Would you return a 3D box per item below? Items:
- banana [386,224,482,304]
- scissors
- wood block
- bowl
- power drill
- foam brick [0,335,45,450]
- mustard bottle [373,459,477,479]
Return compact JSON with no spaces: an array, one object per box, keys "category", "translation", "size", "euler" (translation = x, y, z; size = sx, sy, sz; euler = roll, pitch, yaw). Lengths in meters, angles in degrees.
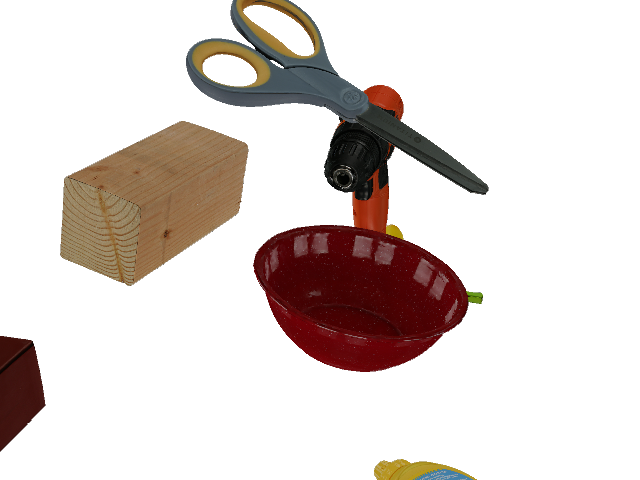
[{"category":"banana","translation":[0.101,0.032,1.200],"size":[0.069,0.037,0.198],"euler":[2,24,-29]},{"category":"scissors","translation":[-0.002,-0.077,0.628],"size":[0.096,0.202,0.016],"euler":[-30,-26,-21]},{"category":"wood block","translation":[-0.167,-0.045,1.104],"size":[0.090,0.091,0.205],"euler":[21,29,18]},{"category":"bowl","translation":[0.026,0.050,0.800],"size":[0.162,0.055,0.162],"euler":[8,28,-5]},{"category":"power drill","translation":[0.041,-0.034,0.999],"size":[0.057,0.188,0.184],"euler":[9,30,13]},{"category":"foam brick","translation":[-0.223,0.102,0.686],"size":[0.053,0.051,0.078],"euler":[6,29,22]},{"category":"mustard bottle","translation":[0.110,0.240,0.919],"size":[0.096,0.058,0.192],"euler":[-18,27,-30]}]
